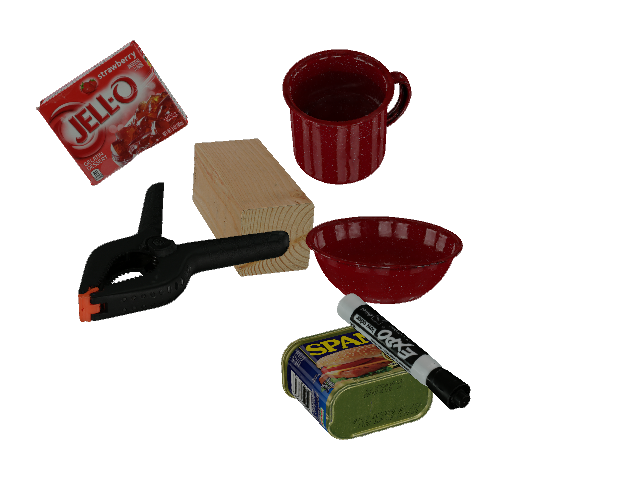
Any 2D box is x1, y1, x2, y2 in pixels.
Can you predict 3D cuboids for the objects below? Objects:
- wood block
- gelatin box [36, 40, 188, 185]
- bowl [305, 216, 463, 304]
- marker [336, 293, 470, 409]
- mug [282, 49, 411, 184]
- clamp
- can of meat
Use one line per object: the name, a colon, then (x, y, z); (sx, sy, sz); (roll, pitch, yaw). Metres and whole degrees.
wood block: (-0.088, -0.046, 1.328); (0.090, 0.090, 0.206); (-6, 29, -21)
gelatin box: (-0.156, -0.096, 0.806); (0.089, 0.073, 0.030); (-32, 19, 3)
bowl: (0.065, 0.024, 1.102); (0.162, 0.055, 0.162); (1, 18, -1)
marker: (0.053, 0.071, 0.690); (0.020, 0.020, 0.121); (0, 26, -40)
mug: (0.026, -0.108, 0.917); (0.117, 0.093, 0.081); (-26, -35, -18)
clamp: (-0.153, 0.011, 0.983); (0.165, 0.036, 0.209); (25, 38, 31)
can of meat: (0.031, 0.115, 0.880); (0.102, 0.057, 0.084); (-12, 25, -24)
